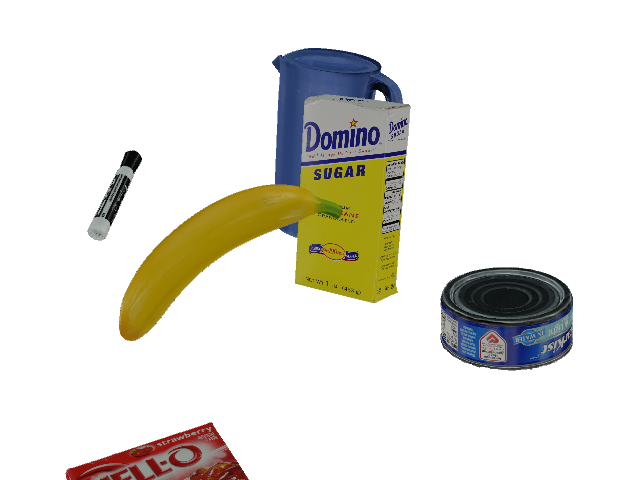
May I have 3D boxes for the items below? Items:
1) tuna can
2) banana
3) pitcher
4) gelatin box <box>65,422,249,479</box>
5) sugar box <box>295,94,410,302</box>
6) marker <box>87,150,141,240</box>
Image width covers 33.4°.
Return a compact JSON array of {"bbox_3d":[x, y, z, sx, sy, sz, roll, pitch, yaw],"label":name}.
[{"bbox_3d":[0.121,0.049,0.692,0.086,0.034,0.086,-3,23,1],"label":"tuna can"},{"bbox_3d":[-0.081,0.009,0.796,0.198,0.069,0.037,-30,32,8],"label":"banana"},{"bbox_3d":[0.010,-0.125,1.412,0.144,0.243,0.149,-2,23,-18],"label":"pitcher"},{"bbox_3d":[-0.086,0.140,0.581,0.089,0.030,0.073,-15,27,-20],"label":"gelatin box"},{"bbox_3d":[0.027,-0.040,0.966,0.093,0.176,0.048,11,18,34],"label":"sugar box"},{"bbox_3d":[-0.206,-0.049,1.079,0.020,0.121,0.020,8,-43,7],"label":"marker"}]
